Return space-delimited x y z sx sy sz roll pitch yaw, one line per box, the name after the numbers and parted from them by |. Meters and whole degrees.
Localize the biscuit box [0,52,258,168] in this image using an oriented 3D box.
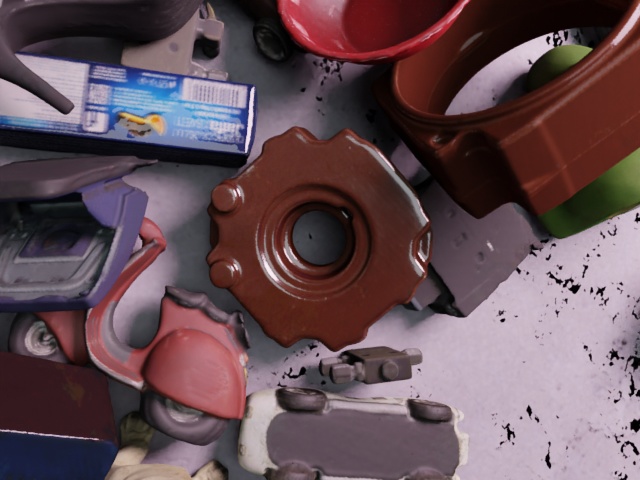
-0.152 -0.098 0.418 0.203 0.063 0.059 5 84 -14 | biscuit box

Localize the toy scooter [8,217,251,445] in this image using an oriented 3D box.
-0.125 0.062 0.410 0.184 0.075 0.135 28 77 -7 | toy scooter

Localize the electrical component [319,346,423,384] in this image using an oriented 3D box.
0.049 0.105 0.452 0.094 0.063 0.021 -2 87 -15 | electrical component

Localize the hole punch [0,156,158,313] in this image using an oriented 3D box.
-0.188 -0.010 0.371 0.142 0.116 0.092 -4 109 11 | hole punch

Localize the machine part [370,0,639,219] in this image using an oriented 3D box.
0.151 -0.131 0.405 0.201 0.202 0.087 -37 130 11 | machine part

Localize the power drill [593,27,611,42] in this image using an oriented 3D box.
0.324 -0.167 0.474 0.086 0.207 0.231 -35 106 4 | power drill

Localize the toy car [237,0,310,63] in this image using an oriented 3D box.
-0.071 -0.237 0.452 0.202 0.053 0.089 40 71 -11 | toy car

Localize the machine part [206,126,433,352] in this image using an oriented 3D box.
-0.001 -0.001 0.421 0.179 0.056 0.179 1 96 6 | machine part

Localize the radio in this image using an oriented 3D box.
-0.234 0.175 0.318 0.131 0.073 0.229 28 99 -37 | radio

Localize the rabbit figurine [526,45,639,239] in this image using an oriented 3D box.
0.242 -0.105 0.485 0.121 0.159 0.170 -22 76 -5 | rabbit figurine

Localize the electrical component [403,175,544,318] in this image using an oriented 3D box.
0.114 0.001 0.480 0.134 0.058 0.115 -39 94 -14 | electrical component

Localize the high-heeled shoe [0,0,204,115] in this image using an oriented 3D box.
-0.162 -0.196 0.359 0.145 0.086 0.249 40 76 -10 | high-heeled shoe

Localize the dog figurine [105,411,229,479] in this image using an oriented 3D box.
-0.129 0.212 0.337 0.121 0.190 0.172 27 82 -11 | dog figurine

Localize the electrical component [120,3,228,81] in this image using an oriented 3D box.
-0.125 -0.166 0.439 0.102 0.045 0.078 4 94 -13 | electrical component

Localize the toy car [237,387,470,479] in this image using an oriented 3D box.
0.032 0.166 0.450 0.202 0.056 0.073 9 78 -15 | toy car
